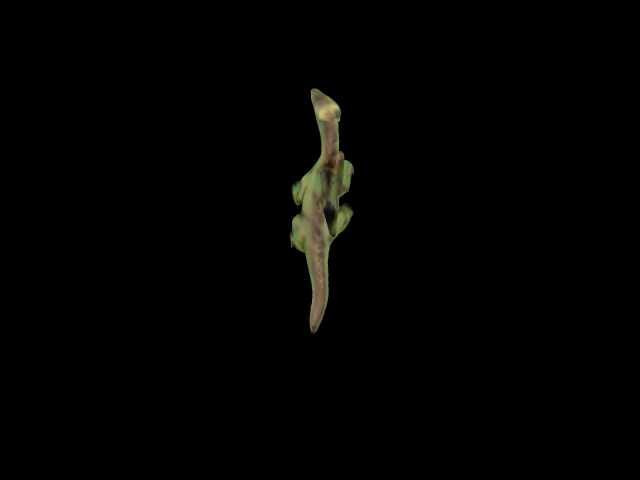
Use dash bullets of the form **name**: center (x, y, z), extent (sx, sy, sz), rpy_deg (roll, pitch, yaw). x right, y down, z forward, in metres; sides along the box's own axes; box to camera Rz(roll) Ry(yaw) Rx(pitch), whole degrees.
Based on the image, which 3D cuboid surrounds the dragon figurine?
- **dragon figurine**: center (0.003, -0.043, 0.850), extent (0.122, 0.413, 0.241), rpy_deg (0, -7, 0)
